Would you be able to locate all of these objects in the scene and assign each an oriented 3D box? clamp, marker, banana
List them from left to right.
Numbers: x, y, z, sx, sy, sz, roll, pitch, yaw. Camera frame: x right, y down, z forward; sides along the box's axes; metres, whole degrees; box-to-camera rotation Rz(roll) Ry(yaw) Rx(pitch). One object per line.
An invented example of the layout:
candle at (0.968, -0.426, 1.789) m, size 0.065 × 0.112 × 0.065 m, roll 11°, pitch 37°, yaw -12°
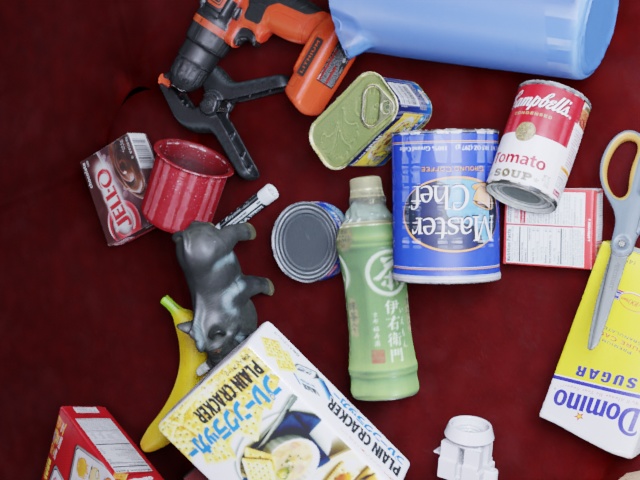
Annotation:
banana at (-0.162, 0.163, 1.240) m, size 0.070 × 0.037 × 0.198 m, roll 15°, pitch 104°, yaw 18°
clamp at (-0.113, -0.139, 1.189) m, size 0.172 × 0.039 × 0.120 m, roll 18°, pitch 91°, yaw 31°
marker at (-0.094, -0.023, 1.198) m, size 0.121 × 0.020 × 0.020 m, roll -36°, pitch 74°, yaw 30°

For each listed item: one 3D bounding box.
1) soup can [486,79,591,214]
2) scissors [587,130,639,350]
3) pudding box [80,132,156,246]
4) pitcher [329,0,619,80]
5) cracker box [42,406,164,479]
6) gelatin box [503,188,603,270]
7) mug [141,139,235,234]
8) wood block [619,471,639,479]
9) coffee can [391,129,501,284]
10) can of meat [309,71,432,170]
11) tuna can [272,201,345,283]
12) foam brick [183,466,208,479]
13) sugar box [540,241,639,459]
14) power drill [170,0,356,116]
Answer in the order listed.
soup can at (0.195, -0.083, 0.956) m, size 0.069 × 0.068 × 0.102 m, roll 14°, pitch 77°, yaw 32°
scissors at (0.279, -0.002, 0.914) m, size 0.096 × 0.016 × 0.201 m, roll -2°, pitch 68°, yaw 21°
pudding box at (-0.229, -0.060, 1.271) m, size 0.090 × 0.039 × 0.113 m, roll -25°, pitch 79°, yaw 33°
pitcher at (0.144, -0.229, 0.975) m, size 0.243 × 0.144 × 0.149 m, roll 16°, pitch 114°, yaw 28°
cracker box at (-0.256, 0.319, 1.262) m, size 0.214 × 0.071 × 0.164 m, roll 35°, pitch 113°, yaw 46°
gelatin box at (0.216, -0.012, 0.990) m, size 0.089 × 0.030 × 0.073 m, roll 4°, pitch 97°, yaw 33°
mug at (-0.156, -0.063, 1.202) m, size 0.117 × 0.093 × 0.082 m, roll 54°, pitch 129°, yaw 53°
wood block at (0.351, 0.227, 0.882) m, size 0.206 × 0.090 × 0.091 m, roll -20°, pitch 81°, yaw 33°
coffee can at (0.119, -0.032, 1.009) m, size 0.103 × 0.102 × 0.140 m, roll 1°, pitch 94°, yaw 33°
can of meat at (0.053, -0.116, 1.057) m, size 0.102 × 0.083 × 0.057 m, roll -43°, pitch 70°, yaw 27°
tuna can at (-0.007, 0.001, 1.134) m, size 0.086 × 0.033 × 0.086 m, roll 2°, pitch 94°, yaw 33°
foam brick at (-0.101, 0.263, 1.187) m, size 0.051 × 0.078 × 0.053 m, roll -46°, pitch 68°, yaw 28°
sugar box at (0.270, 0.097, 0.952) m, size 0.093 × 0.048 × 0.176 m, roll 24°, pitch 104°, yaw 31°
power drill at (-0.060, -0.206, 1.121) m, size 0.188 × 0.057 × 0.184 m, roll 37°, pitch 101°, yaw 28°
